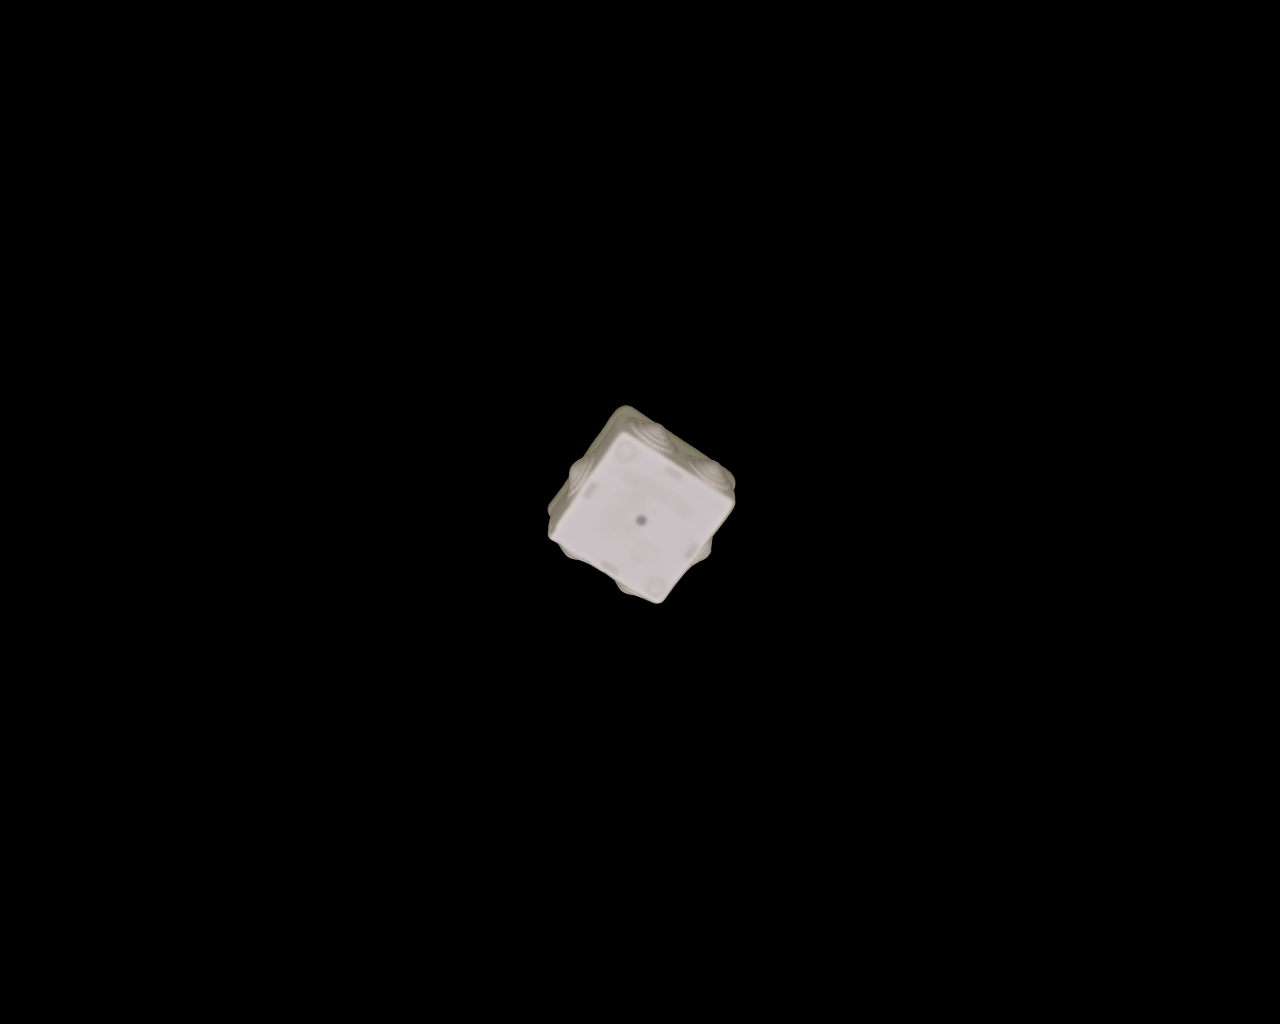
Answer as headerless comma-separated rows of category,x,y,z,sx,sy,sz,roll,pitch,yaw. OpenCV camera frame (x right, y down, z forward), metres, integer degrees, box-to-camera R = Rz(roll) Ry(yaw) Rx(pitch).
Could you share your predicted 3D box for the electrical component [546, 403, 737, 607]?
electrical component,0.001,-0.003,0.650,0.100,0.099,0.048,33,16,-11
